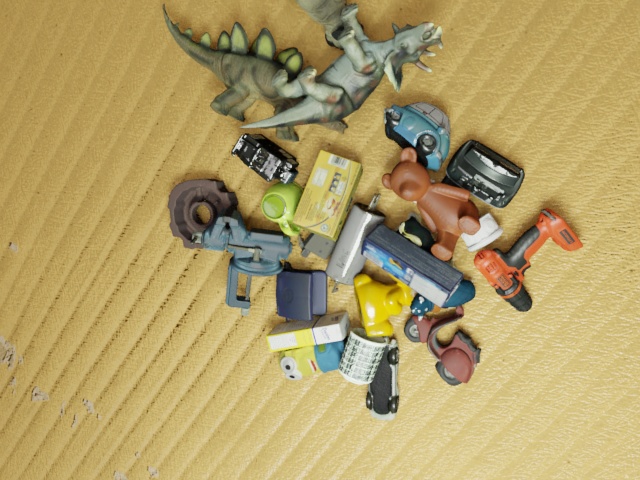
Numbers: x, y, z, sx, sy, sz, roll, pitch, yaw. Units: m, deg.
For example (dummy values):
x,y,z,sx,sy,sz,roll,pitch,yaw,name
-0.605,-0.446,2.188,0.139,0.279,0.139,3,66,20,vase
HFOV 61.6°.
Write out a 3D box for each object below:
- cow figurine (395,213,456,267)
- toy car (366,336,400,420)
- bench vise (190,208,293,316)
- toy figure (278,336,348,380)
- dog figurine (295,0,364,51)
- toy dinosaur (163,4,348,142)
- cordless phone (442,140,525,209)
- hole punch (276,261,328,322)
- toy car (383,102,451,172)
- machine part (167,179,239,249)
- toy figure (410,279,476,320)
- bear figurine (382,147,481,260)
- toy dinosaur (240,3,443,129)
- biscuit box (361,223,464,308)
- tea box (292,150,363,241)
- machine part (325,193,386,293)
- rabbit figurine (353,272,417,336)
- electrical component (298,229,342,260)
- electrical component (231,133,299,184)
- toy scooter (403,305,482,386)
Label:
x,y,z,sx,sy,sz,roll,pitch,yaw,name
0.227,0.023,1.120,0.068,0.098,0.167,-42,88,12,cow figurine
0.142,0.310,1.218,0.074,0.056,0.201,2,99,21,toy car
-0.179,0.057,1.196,0.224,0.129,0.240,3,111,-15,bench vise
-0.008,0.268,1.238,0.180,0.089,0.082,-19,88,8,toy figure
0.002,-0.468,1.055,0.121,0.172,0.190,-43,80,29,dog figurine
-0.149,-0.349,1.153,0.472,0.105,0.198,24,98,0,toy dinosaur
0.309,-0.096,1.097,0.147,0.089,0.184,34,118,5,cordless phone
-0.049,0.122,1.211,0.116,0.092,0.142,0,93,18,hole punch
0.207,-0.222,1.086,0.103,0.109,0.162,-44,75,-5,toy car
-0.271,-0.061,1.259,0.180,0.056,0.179,3,100,15,machine part
0.247,0.120,1.105,0.154,0.058,0.064,-12,93,-21,toy figure
0.210,-0.077,1.044,0.196,0.132,0.120,36,129,-6,bear figurine
0.045,-0.308,1.061,0.405,0.131,0.192,-36,128,18,toy dinosaur
0.179,0.047,1.070,0.203,0.063,0.059,35,144,21,biscuit box
0.018,-0.093,1.145,0.098,0.068,0.169,23,87,11,tea box
0.075,0.009,1.167,0.079,0.079,0.243,27,105,9,machine part
0.163,0.115,1.162,0.173,0.122,0.162,-8,89,2,rabbit figurine
-0.003,-0.002,1.206,0.078,0.045,0.102,25,111,-20,electrical component
-0.111,-0.173,1.164,0.134,0.115,0.058,37,109,8,electrical component
0.282,0.215,1.155,0.135,0.075,0.184,-43,83,17,toy scooter
